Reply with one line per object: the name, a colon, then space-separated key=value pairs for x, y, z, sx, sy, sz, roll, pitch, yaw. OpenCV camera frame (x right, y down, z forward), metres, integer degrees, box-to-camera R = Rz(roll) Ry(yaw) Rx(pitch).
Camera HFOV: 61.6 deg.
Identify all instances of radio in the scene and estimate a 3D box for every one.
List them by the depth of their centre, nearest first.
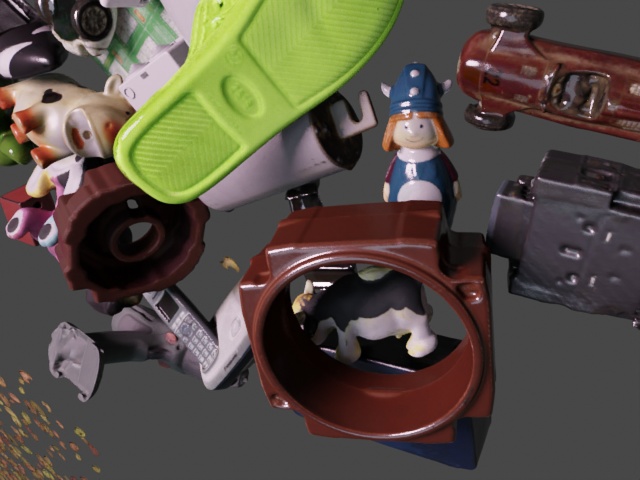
radio: x=0.072 y=0.162 z=0.612 sx=0.230 sy=0.073 sz=0.130 roll=7 pitch=123 yaw=28

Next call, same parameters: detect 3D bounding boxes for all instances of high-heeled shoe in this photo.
high-heeled shoe: x=-0.363 y=-0.264 z=0.581 sx=0.249 sy=0.086 sz=0.145 roll=27 pitch=149 yaw=37

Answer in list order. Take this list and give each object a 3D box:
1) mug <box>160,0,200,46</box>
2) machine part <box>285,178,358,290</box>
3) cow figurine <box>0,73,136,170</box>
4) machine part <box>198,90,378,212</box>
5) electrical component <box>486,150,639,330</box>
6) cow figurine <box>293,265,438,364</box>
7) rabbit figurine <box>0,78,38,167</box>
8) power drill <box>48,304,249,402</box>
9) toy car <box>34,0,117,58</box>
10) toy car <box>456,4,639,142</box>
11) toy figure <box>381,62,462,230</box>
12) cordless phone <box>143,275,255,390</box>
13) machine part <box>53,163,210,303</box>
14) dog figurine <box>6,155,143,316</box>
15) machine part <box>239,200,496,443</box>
mug: x=-0.067 y=-0.187 z=0.468 sx=0.110 sy=0.081 sz=0.107 roll=-17 pitch=122 yaw=14
machine part: x=-0.001 y=-0.002 z=0.570 sx=0.084 sy=0.039 sz=0.138 roll=6 pitch=125 yaw=34
cow figurine: x=-0.270 y=-0.137 z=0.601 sx=0.195 sy=0.127 sz=0.085 roll=30 pitch=145 yaw=41
machine part: x=-0.047 y=-0.082 z=0.519 sx=0.243 sy=0.079 sz=0.079 roll=-14 pitch=112 yaw=38
electrical component: x=0.203 y=-0.004 z=0.421 sx=0.134 sy=0.058 sz=0.114 roll=15 pitch=125 yaw=24
cow figurine: x=0.028 y=0.071 z=0.546 sx=0.167 sy=0.068 sz=0.098 roll=-10 pitch=125 yaw=17
rabbit figurine: x=-0.424 y=-0.163 z=0.711 sx=0.159 sy=0.121 sz=0.170 roll=23 pitch=148 yaw=11
power drill: x=-0.237 y=0.153 z=0.732 sx=0.232 sy=0.207 sz=0.086 roll=23 pitch=106 yaw=30
toy car: x=-0.234 y=-0.279 z=0.513 sx=0.074 sy=0.056 sz=0.201 roll=26 pitch=125 yaw=24
toy car: x=0.192 y=-0.100 z=0.367 sx=0.202 sy=0.053 sz=0.089 roll=22 pitch=127 yaw=21
toy figure: x=0.086 y=-0.069 z=0.456 sx=0.064 sy=0.058 sz=0.154 roll=-15 pitch=119 yaw=-8
cordless phone: x=-0.141 y=0.083 z=0.685 sx=0.184 sy=0.089 sz=0.146 roll=43 pitch=120 yaw=10
machine part: x=-0.214 y=-0.010 z=0.615 sx=0.056 sy=0.179 sz=0.179 roll=46 pitch=140 yaw=35
dog figurine: x=-0.282 y=-0.007 z=0.716 sx=0.109 sy=0.191 sz=0.219 roll=5 pitch=156 yaw=28
machine part: x=0.044 y=0.074 z=0.458 sx=0.201 sy=0.087 sz=0.201 roll=-2 pitch=114 yaw=17
